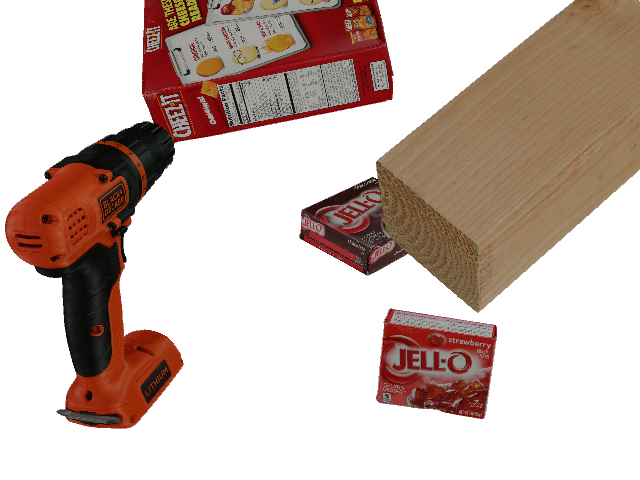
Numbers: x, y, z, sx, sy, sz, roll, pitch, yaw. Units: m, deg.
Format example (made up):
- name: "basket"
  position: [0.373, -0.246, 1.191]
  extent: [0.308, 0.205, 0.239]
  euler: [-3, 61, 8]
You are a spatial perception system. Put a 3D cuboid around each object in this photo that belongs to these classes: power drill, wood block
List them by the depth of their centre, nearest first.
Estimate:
- name: "wood block"
  position: [0.144, -0.063, 0.698]
  extent: [0.091, 0.206, 0.090]
  euler: [42, -17, 28]
- name: "power drill"
  position: [-0.145, 0.023, 0.758]
  extent: [0.057, 0.188, 0.184]
  euler: [3, 26, 21]

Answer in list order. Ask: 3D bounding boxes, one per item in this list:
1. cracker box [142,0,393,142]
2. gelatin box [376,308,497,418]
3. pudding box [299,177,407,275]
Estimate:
- name: "cracker box"
  position: [-0.050, -0.178, 0.972]
  extent: [0.214, 0.164, 0.072]
  euler: [-11, -45, 4]
- name: "gelatin box"
  position: [0.092, 0.099, 0.851]
  extent: [0.089, 0.073, 0.030]
  euler: [8, 22, 10]
- name: "pudding box"
  position: [0.049, -0.016, 1.048]
  extent: [0.090, 0.039, 0.113]
  euler: [29, 36, 32]
